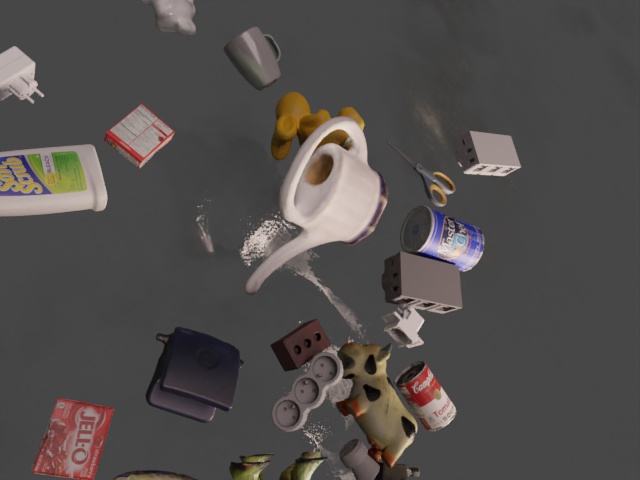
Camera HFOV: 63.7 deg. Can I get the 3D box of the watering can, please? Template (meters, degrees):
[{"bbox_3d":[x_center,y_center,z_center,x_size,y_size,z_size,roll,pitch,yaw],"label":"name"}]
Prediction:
[{"bbox_3d":[0.003,-0.047,0.927,0.222,0.105,0.347,24,91,-46],"label":"watering can"}]

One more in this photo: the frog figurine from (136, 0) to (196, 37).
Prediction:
[{"bbox_3d":[-0.284,-0.453,0.941,0.138,0.121,0.161,-14,65,-54],"label":"frog figurine"}]

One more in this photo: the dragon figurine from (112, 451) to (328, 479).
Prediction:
[{"bbox_3d":[-0.081,0.419,0.696,0.410,0.121,0.246,6,74,-27],"label":"dragon figurine"}]
